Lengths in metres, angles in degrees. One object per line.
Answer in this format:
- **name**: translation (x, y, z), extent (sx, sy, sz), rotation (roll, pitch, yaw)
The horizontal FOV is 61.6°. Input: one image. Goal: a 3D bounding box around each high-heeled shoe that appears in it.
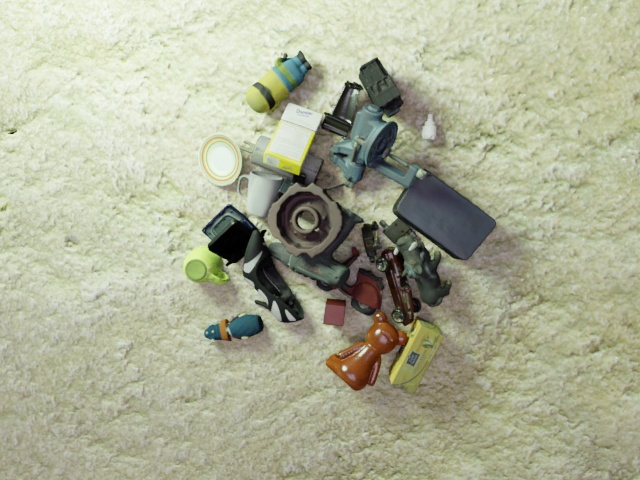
- **high-heeled shoe**: translation (-0.109, 0.098, 1.346), extent (0.145, 0.086, 0.248), rotation (13, 123, 22)

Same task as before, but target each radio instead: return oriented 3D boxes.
- **radio**: translation (0.301, -0.059, 1.322), extent (0.229, 0.073, 0.131), rotation (36, 88, 0)

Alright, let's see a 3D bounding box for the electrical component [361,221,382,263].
- **electrical component**: translation (0.130, -0.001, 1.338), extent (0.045, 0.102, 0.078), rotation (-13, 120, 9)

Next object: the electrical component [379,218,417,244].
- **electrical component**: translation (0.197, -0.026, 1.365), extent (0.094, 0.021, 0.063), rotation (44, 97, -1)

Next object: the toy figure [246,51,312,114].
- **toy figure**: translation (-0.103, -0.384, 1.306), extent (0.180, 0.089, 0.082), rotation (-36, 87, 9)

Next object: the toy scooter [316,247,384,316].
- **toy scooter**: translation (0.092, 0.098, 1.361), extent (0.184, 0.075, 0.135), rotation (31, 96, 4)

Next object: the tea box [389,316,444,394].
- **tea box**: translation (0.241, 0.290, 1.362), extent (0.068, 0.098, 0.169), rotation (24, 96, -1)

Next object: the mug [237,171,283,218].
- **mug**: translation (-0.155, -0.114, 1.347), extent (0.110, 0.081, 0.107), rotation (12, 104, 1)

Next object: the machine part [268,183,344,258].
- **machine part**: translation (-0.030, -0.047, 1.265), extent (0.180, 0.056, 0.179), rotation (1, 95, 13)

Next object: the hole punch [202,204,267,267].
- **hole punch**: translation (-0.224, -0.015, 1.362), extent (0.142, 0.092, 0.115), rotation (-44, 136, 8)

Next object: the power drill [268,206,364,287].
- **power drill**: translation (-0.003, -0.004, 1.334), extent (0.232, 0.086, 0.207), rotation (32, 86, 27)

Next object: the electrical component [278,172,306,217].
- **electrical component**: translation (-0.061, -0.115, 1.323), extent (0.075, 0.119, 0.048), rotation (24, 59, -2)

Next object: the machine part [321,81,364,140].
- **machine part**: translation (0.058, -0.323, 1.323), extent (0.084, 0.039, 0.138), rotation (28, 112, 3)

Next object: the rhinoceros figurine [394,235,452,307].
- **rhinoceros figurine**: translation (0.248, 0.073, 1.323), extent (0.112, 0.073, 0.190), rotation (-35, 103, -37)

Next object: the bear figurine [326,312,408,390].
- **bear figurine**: translation (0.120, 0.283, 1.374), extent (0.120, 0.132, 0.196), rotation (39, 79, -3)

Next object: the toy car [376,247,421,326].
- **toy car**: translation (0.202, 0.115, 1.346), extent (0.053, 0.089, 0.202), rotation (-14, 95, 43)

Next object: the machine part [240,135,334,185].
- **machine part**: translation (-0.080, -0.196, 1.334), extent (0.243, 0.079, 0.079), rotation (20, 97, 1)

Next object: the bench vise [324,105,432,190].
- **bench vise**: translation (0.138, -0.187, 1.262), extent (0.241, 0.129, 0.223), rotation (34, 119, 21)

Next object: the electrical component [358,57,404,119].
- **electrical component**: translation (0.146, -0.358, 1.283), extent (0.058, 0.115, 0.134), rotation (-31, 92, 8)

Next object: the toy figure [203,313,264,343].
- **toy figure**: translation (-0.226, 0.233, 1.401), extent (0.155, 0.064, 0.057), rotation (-13, 133, 9)
